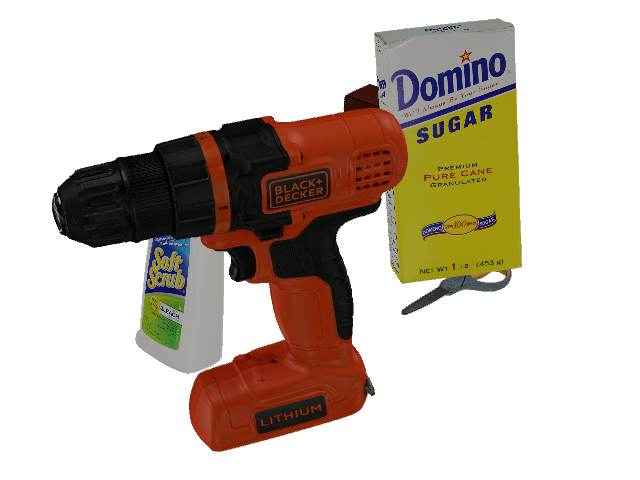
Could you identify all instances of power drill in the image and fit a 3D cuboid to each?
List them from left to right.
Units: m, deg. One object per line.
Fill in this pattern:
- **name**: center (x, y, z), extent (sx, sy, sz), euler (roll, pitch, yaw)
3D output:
- **power drill**: center (-0.041, 0.025, 0.578), extent (0.184, 0.188, 0.057), euler (-12, 36, -15)

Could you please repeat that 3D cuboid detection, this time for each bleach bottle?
- **bleach bottle**: center (-0.146, 0.011, 1.132), extent (0.103, 0.251, 0.067), euler (25, 31, 37)

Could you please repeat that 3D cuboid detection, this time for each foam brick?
- **foam brick**: center (0.070, -0.138, 1.211), extent (0.078, 0.053, 0.051), euler (23, 36, 31)

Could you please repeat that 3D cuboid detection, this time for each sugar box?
- **sugar box**: center (0.092, -0.063, 0.757), extent (0.093, 0.176, 0.048), euler (-8, 21, -6)

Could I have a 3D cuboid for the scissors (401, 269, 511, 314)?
- **scissors**: center (0.146, 0.043, 1.280), extent (0.201, 0.016, 0.096), euler (-9, 40, -37)
